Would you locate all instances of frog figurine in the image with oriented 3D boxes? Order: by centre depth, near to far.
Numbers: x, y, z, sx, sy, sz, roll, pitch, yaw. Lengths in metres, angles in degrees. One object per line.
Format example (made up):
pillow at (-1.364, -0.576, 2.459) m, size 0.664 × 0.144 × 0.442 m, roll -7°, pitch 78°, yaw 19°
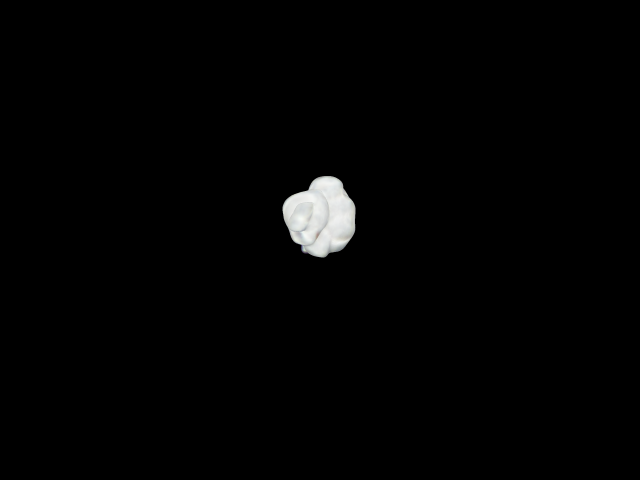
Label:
frog figurine at (0.003, -0.043, 0.850) m, size 0.123 × 0.138 × 0.158 m, roll 18°, pitch -10°, yaw 3°
